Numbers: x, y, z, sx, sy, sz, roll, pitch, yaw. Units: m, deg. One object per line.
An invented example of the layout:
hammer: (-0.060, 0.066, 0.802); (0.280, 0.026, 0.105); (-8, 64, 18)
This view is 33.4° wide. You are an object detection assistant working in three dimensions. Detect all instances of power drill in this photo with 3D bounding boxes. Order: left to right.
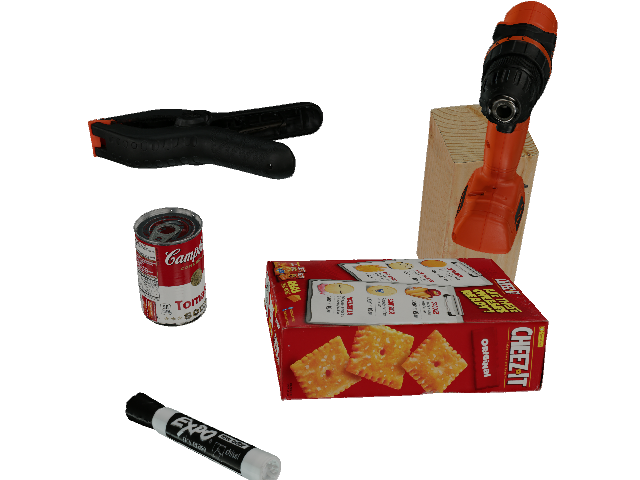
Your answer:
power drill: (0.152, -0.085, 0.878); (0.057, 0.188, 0.184); (15, 35, 11)

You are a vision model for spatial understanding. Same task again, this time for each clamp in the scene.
clamp: (-0.081, -0.078, 0.782); (0.172, 0.039, 0.120); (7, 19, 18)

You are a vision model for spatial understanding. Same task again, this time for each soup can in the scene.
soup can: (-0.151, 0.027, 1.078); (0.068, 0.102, 0.068); (0, 32, 0)

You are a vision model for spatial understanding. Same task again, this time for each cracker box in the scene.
cracker box: (0.064, 0.072, 0.911); (0.213, 0.072, 0.164); (0, 17, -7)

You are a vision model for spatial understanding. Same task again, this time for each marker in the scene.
marker: (-0.074, 0.117, 0.640); (0.121, 0.020, 0.020); (16, 10, 38)

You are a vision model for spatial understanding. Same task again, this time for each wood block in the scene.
wood block: (0.162, -0.035, 1.131); (0.090, 0.206, 0.091); (-6, 44, -7)
